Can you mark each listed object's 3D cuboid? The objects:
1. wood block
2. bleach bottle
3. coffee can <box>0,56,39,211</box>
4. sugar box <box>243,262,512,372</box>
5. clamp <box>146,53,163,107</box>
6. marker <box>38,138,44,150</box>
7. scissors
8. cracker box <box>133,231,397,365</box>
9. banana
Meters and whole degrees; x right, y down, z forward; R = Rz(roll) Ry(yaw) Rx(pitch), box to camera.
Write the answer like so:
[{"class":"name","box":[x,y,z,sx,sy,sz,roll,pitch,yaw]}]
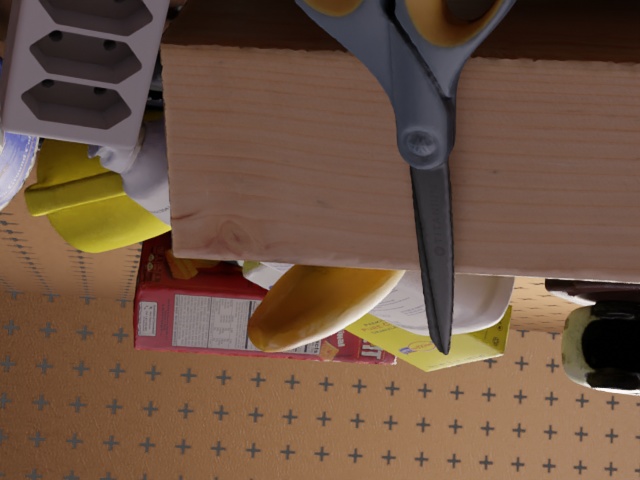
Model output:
[{"class":"wood block","box":[0.050,-0.046,0.423,0.206,0.091,0.090,3,-151,4]},{"class":"bleach bottle","box":[-0.011,-0.014,0.615,0.250,0.068,0.103,23,158,-28]},{"class":"coffee can","box":[-0.194,-0.063,0.479,0.103,0.103,0.140,4,173,0]},{"class":"sugar box","box":[0.041,0.037,0.757,0.176,0.048,0.094,26,152,-24]},{"class":"clamp","box":[-0.036,-0.077,0.523,0.209,0.036,0.165,8,179,-20]},{"class":"marker","box":[-0.207,-0.071,0.734,0.121,0.020,0.020,4,172,0]},{"class":"scissors","box":[0.019,-0.048,0.362,0.096,0.202,0.016,21,-139,14]},{"class":"cracker box","box":[-0.044,0.025,0.901,0.213,0.072,0.164,4,-149,-6]},{"class":"banana","box":[0.015,-0.005,0.493,0.070,0.037,0.197,-13,-156,12]}]
